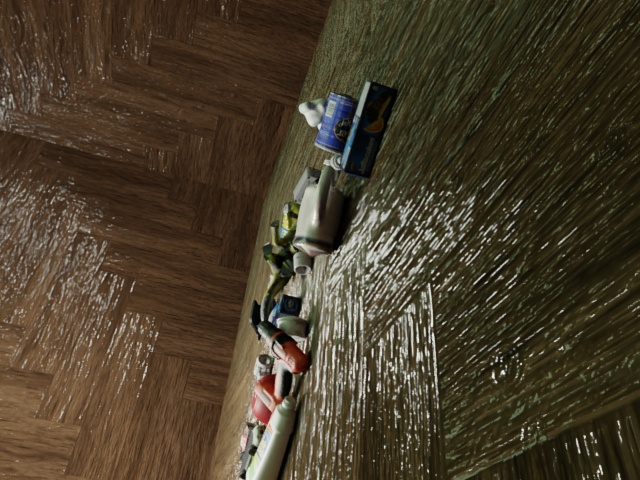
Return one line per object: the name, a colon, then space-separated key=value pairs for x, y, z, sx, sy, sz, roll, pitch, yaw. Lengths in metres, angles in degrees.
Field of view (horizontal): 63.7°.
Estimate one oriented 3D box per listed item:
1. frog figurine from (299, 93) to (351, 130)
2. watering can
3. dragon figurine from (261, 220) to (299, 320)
frog figurine: x=0.019 y=-0.355 z=1.433 sx=0.135 sy=0.159 sz=0.125 roll=129 pitch=155 yaw=-66
watering can: x=0.004 y=-0.066 z=1.313 sx=0.346 sy=0.104 sz=0.225 roll=77 pitch=-154 yaw=-84
dragon figurine: x=-0.111 y=0.088 z=1.679 sx=0.239 sy=0.122 sz=0.417 roll=70 pitch=-146 yaw=-67
